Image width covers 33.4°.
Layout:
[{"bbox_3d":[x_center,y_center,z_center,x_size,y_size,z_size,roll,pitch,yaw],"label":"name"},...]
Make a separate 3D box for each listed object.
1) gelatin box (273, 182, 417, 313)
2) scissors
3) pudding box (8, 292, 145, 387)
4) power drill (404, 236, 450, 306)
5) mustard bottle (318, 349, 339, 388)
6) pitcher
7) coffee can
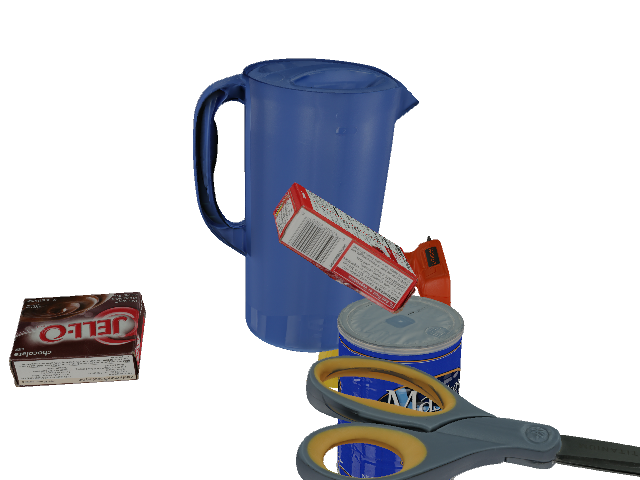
[{"bbox_3d":[0.015,0.004,0.672,0.089,0.030,0.073,32,10,-12],"label":"gelatin box"},{"bbox_3d":[0.078,0.095,0.449,0.202,0.016,0.096,16,34,23],"label":"scissors"},{"bbox_3d":[-0.220,0.090,0.978,0.113,0.039,0.090,-5,33,-2],"label":"pudding box"},{"bbox_3d":[0.054,0.052,1.239,0.187,0.057,0.184,-2,28,1],"label":"power drill"},{"bbox_3d":[0.045,0.104,1.446,0.096,0.192,0.058,-4,21,-10],"label":"mustard bottle"},{"bbox_3d":[-0.017,-0.031,0.923,0.149,0.243,0.144,18,24,31],"label":"pitcher"},{"bbox_3d":[0.065,0.129,0.889,0.103,0.140,0.103,0,21,0],"label":"coffee can"}]
